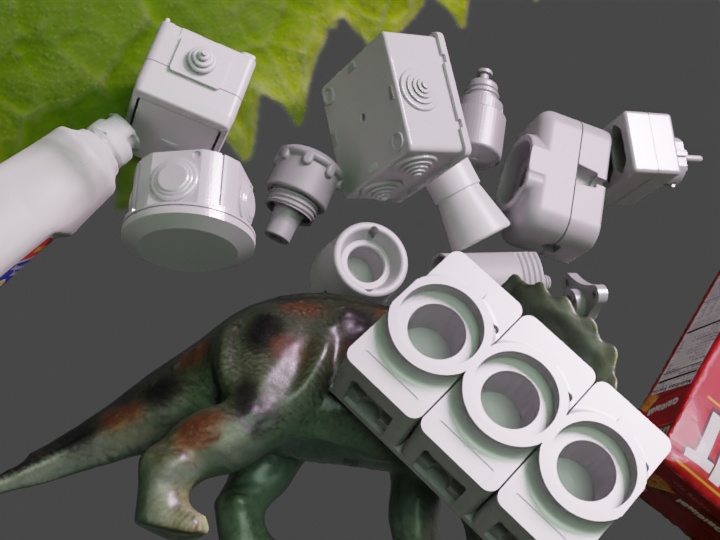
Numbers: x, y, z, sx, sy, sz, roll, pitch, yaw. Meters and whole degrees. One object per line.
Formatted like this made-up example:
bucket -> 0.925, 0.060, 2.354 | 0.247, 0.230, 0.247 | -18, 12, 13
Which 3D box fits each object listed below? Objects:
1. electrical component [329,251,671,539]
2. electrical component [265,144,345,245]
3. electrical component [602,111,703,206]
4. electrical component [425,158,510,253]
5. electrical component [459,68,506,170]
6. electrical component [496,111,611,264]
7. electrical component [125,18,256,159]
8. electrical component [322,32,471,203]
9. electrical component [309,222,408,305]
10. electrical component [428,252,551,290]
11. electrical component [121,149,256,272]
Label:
electrical component -> 0.071, 0.074, 0.554 | 0.150, 0.061, 0.089 | 43, 64, 11
electrical component -> -0.042, -0.047, 0.702 | 0.048, 0.048, 0.062 | 27, 74, -9
electrical component -> 0.213, -0.079, 0.789 | 0.077, 0.066, 0.047 | 1, 72, -19
electrical component -> 0.069, -0.049, 0.736 | 0.044, 0.044, 0.065 | -26, 88, -25
electrical component -> 0.084, -0.108, 0.767 | 0.040, 0.040, 0.078 | 16, 67, -14
electrical component -> 0.135, -0.060, 0.761 | 0.059, 0.054, 0.095 | 18, 67, -13
electrical component -> -0.108, -0.104, 0.668 | 0.062, 0.096, 0.061 | 22, 66, -11
electrical component -> 0.021, -0.100, 0.712 | 0.048, 0.100, 0.099 | -2, 72, -33
electrical component -> 0.000, 0.000, 0.697 | 0.055, 0.047, 0.055 | 6, 70, -17
electrical component -> 0.091, 0.010, 0.728 | 0.081, 0.043, 0.043 | -1, 73, -20
electrical component -> -0.103, -0.034, 0.656 | 0.080, 0.080, 0.051 | 9, 64, -16
